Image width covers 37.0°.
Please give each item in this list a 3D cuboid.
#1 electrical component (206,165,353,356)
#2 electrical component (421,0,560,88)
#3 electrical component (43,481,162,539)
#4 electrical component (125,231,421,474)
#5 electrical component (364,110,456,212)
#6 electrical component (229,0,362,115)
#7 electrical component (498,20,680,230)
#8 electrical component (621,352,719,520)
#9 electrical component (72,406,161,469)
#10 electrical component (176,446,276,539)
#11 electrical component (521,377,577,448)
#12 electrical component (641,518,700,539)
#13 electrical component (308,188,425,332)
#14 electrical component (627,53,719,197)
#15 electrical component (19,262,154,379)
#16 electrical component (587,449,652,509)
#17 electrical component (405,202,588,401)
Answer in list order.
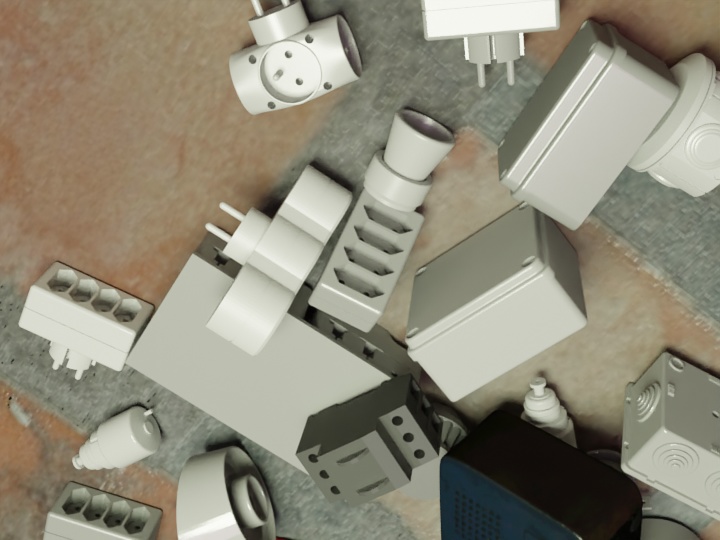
[{"bbox_3d":[-0.067,-0.017,0.720,0.074,0.138,0.052,33,151,-6],"label":"electrical component"},{"bbox_3d":[0.084,-0.152,0.678,0.083,0.047,0.075,-3,114,10],"label":"electrical component"},{"bbox_3d":[-0.217,0.230,0.896,0.083,0.047,0.075,17,114,1],"label":"electrical component"},{"bbox_3d":[-0.060,0.065,0.790,0.186,0.060,0.105,33,115,-7],"label":"electrical component"},{"bbox_3d":[0.032,-0.073,0.723,0.045,0.045,0.055,27,116,-4],"label":"electrical component"},{"bbox_3d":[-0.048,-0.150,0.701,0.077,0.044,0.079,-16,111,15],"label":"electrical component"},{"bbox_3d":[0.140,-0.093,0.679,0.057,0.078,0.113,30,115,-8],"label":"electrical component"},{"bbox_3d":[0.234,0.114,0.748,0.100,0.099,0.048,27,128,-4],"label":"electrical component"},{"bbox_3d":[-0.195,0.138,0.855,0.078,0.040,0.040,-27,107,19],"label":"electrical component"},{"bbox_3d":[-0.107,0.189,0.834,0.064,0.099,0.099,-22,109,10],"label":"electrical component"},{"bbox_3d":[0.137,0.116,0.794,0.040,0.040,0.078,-8,113,12],"label":"electrical component"},{"bbox_3d":[0.226,0.244,0.825,0.099,0.064,0.099,3,115,7],"label":"electrical component"},{"bbox_3d":[0.000,0.000,0.750,0.047,0.083,0.075,27,153,-3],"label":"electrical component"},{"bbox_3d":[0.206,-0.089,0.671,0.051,0.080,0.080,29,115,-10],"label":"electrical component"},{"bbox_3d":[-0.212,0.050,0.814,0.083,0.047,0.075,25,115,-3],"label":"electrical component"},{"bbox_3d":[0.184,0.169,0.809,0.066,0.048,0.055,-5,121,11],"label":"electrical component"},{"bbox_3d":[0.090,0.019,0.720,0.109,0.108,0.056,-33,108,21],"label":"electrical component"}]
